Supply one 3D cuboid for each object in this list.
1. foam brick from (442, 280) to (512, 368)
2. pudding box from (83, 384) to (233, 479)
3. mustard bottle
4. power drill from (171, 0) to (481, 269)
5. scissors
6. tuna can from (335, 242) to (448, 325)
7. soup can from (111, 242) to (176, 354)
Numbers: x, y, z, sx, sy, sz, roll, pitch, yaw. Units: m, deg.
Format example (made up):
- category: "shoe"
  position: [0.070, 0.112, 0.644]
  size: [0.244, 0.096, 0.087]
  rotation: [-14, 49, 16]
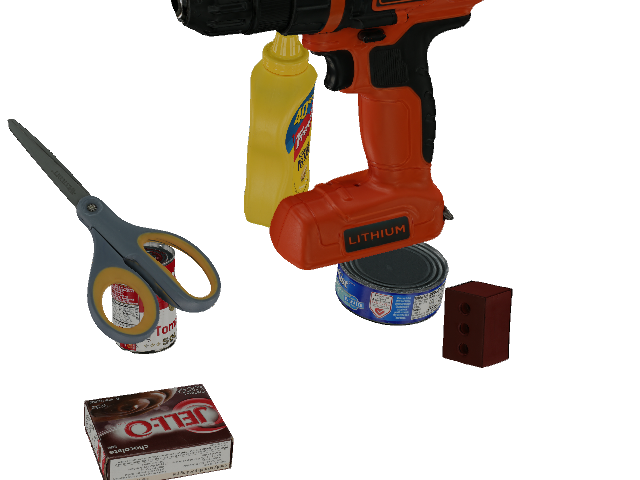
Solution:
- category: "foam brick"
  position: [0.163, 0.086, 1.108]
  size: [0.053, 0.078, 0.051]
  rotation: [11, 17, 41]
- category: "pudding box"
  position: [-0.142, 0.169, 0.931]
  size: [0.113, 0.039, 0.090]
  rotation: [-8, 26, -22]
- category: "mustard bottle"
  position: [-0.036, -0.110, 0.986]
  size: [0.058, 0.192, 0.096]
  rotation: [16, 43, 11]
- category: "power drill"
  position: [0.010, -0.078, 0.590]
  size: [0.184, 0.188, 0.057]
  rotation: [-12, 35, -21]
- category: "scissors"
  position: [-0.161, -0.003, 0.723]
  size: [0.202, 0.096, 0.016]
  rotation: [32, -32, 9]
- category: "tuna can"
  position: [0.054, 0.030, 0.830]
  size: [0.086, 0.034, 0.086]
  rotation: [5, 30, -3]
- category: "soup can"
  position: [-0.187, 0.060, 1.128]
  size: [0.068, 0.102, 0.068]
  rotation: [1, 23, -1]
